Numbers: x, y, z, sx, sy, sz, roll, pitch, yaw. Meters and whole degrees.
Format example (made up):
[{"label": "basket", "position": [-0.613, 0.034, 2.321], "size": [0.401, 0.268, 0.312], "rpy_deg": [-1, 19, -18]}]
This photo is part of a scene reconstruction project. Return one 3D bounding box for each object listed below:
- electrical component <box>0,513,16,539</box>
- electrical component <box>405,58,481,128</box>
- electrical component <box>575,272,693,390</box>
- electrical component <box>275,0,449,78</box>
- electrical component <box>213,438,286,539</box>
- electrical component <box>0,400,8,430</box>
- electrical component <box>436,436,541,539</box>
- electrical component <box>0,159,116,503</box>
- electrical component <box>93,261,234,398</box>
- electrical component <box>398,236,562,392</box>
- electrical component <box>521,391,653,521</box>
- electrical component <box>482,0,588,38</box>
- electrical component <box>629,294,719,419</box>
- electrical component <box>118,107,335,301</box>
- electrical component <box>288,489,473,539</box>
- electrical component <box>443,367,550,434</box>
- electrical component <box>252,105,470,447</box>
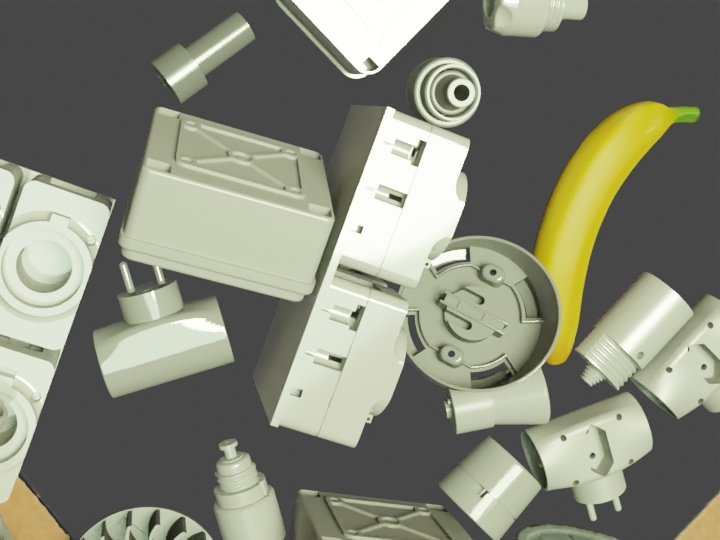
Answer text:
[{"label": "electrical component", "position": [-0.239, 0.202, 0.658], "size": [0.074, 0.052, 0.138], "rpy_deg": [-29, 103, -5]}, {"label": "electrical component", "position": [0.054, -0.109, 0.659], "size": [0.043, 0.062, 0.043], "rpy_deg": [-2, 100, -11]}, {"label": "electrical component", "position": [0.179, 0.045, 0.720], "size": [0.043, 0.043, 0.081], "rpy_deg": [43, 89, -15]}, {"label": "electrical component", "position": [0.012, -0.178, 0.642], "size": [0.113, 0.057, 0.078], "rpy_deg": [-46, 105, -1]}, {"label": "electrical component", "position": [-0.074, 0.146, 0.688], "size": [0.040, 0.040, 0.078], "rpy_deg": [-16, 102, -8]}, {"label": "electrical component", "position": [-0.221, 0.090, 0.587], "size": [0.040, 0.040, 0.046], "rpy_deg": [29, 99, -14]}, {"label": "electrical component", "position": [0.086, 0.143, 0.713], "size": [0.047, 0.055, 0.055], "rpy_deg": [-46, 105, -5]}, {"label": "electrical component", "position": [-0.225, 0.031, 0.628], "size": [0.105, 0.060, 0.186], "rpy_deg": [19, 95, -14]}, {"label": "electrical component", "position": [-0.124, 0.030, 0.656], "size": [0.077, 0.044, 0.079], "rpy_deg": [-16, 102, -8]}, {"label": "electrical component", "position": [0.071, 0.030, 0.675], "size": [0.099, 0.064, 0.099], "rpy_deg": [1, 78, -3]}, {"label": "electrical component", "position": [0.158, 0.132, 0.730], "size": [0.077, 0.043, 0.079], "rpy_deg": [-19, 103, -8]}, {"label": "electrical component", "position": [0.110, -0.167, 0.671], "size": [0.062, 0.043, 0.043], "rpy_deg": [1, 99, -13]}, {"label": "electrical component", "position": [0.238, 0.070, 0.736], "size": [0.079, 0.043, 0.077], "rpy_deg": [43, 90, -14]}, {"label": "electrical component", "position": [-0.076, -0.040, 0.618], "size": [0.109, 0.108, 0.056], "rpy_deg": [15, 114, -13]}, {"label": "electrical component", "position": [0.014, 0.184, 0.677], "size": [0.109, 0.109, 0.056], "rpy_deg": [9, 95, -13]}, {"label": "electrical component", "position": [0.088, 0.086, 0.710], "size": [0.065, 0.044, 0.044], "rpy_deg": [-10, 101, -4]}, {"label": "electrical component", "position": [0.000, 0.000, 0.645], "size": [0.060, 0.105, 0.186], "rpy_deg": [19, 95, -14]}]
